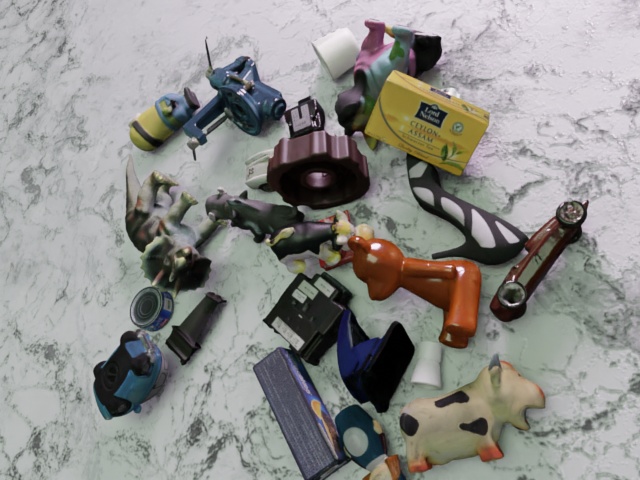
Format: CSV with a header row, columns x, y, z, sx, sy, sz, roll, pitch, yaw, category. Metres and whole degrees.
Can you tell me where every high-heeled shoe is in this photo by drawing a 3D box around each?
x,y,z,sx,sy,sz,roll,pitch,yaw,category
0.223,-0.071,0.842,0.145,0.086,0.249,-16,65,15,high-heeled shoe

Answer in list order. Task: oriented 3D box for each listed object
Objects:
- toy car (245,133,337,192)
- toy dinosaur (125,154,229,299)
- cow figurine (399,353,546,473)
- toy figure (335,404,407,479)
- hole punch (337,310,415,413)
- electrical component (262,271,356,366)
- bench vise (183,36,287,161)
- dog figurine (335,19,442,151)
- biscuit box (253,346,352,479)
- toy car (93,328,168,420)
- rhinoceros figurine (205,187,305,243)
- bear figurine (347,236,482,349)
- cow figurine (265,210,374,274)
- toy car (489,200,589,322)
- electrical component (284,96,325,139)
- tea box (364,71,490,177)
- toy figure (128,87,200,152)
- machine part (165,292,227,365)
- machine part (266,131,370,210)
x,y,z,sx,sy,sz,roll,pitch,yaw,category
-0.053,-0.148,1.027,0.202,0.056,0.073,-15,63,22,toy car
-0.327,-0.027,1.087,0.405,0.131,0.192,32,85,40,toy dinosaur
0.200,0.230,0.717,0.195,0.085,0.127,-19,69,16,cow figurine
0.076,0.310,0.762,0.155,0.058,0.064,53,135,32,toy figure
0.068,0.174,0.784,0.092,0.142,0.116,16,63,30,hole punch
-0.011,0.121,0.888,0.115,0.058,0.134,40,90,32,electrical component
-0.198,-0.278,1.110,0.224,0.128,0.240,37,69,15,bench vise
0.117,-0.277,0.976,0.109,0.191,0.219,37,120,37,dog figurine
-0.030,0.264,0.833,0.063,0.059,0.203,-38,57,9,biscuit box
-0.332,0.240,0.972,0.161,0.103,0.109,-53,53,10,toy car
-0.122,-0.042,0.985,0.191,0.112,0.073,13,77,23,rhinoceros figurine
0.129,0.068,0.777,0.196,0.120,0.132,10,69,8,bear figurine
-0.001,-0.005,0.876,0.167,0.098,0.068,-16,56,23,cow figurine
0.304,0.026,0.746,0.053,0.089,0.202,35,88,30,toy car
-0.028,-0.243,1.063,0.075,0.047,0.119,-15,64,20,electrical component
0.168,-0.184,0.847,0.170,0.068,0.098,25,125,5,tea box
-0.358,-0.274,1.226,0.180,0.082,0.089,-27,57,12,toy figure
-0.231,0.156,0.998,0.139,0.039,0.084,-52,50,0,machine part
-0.002,-0.117,0.923,0.179,0.179,0.056,-12,60,22,machine part
